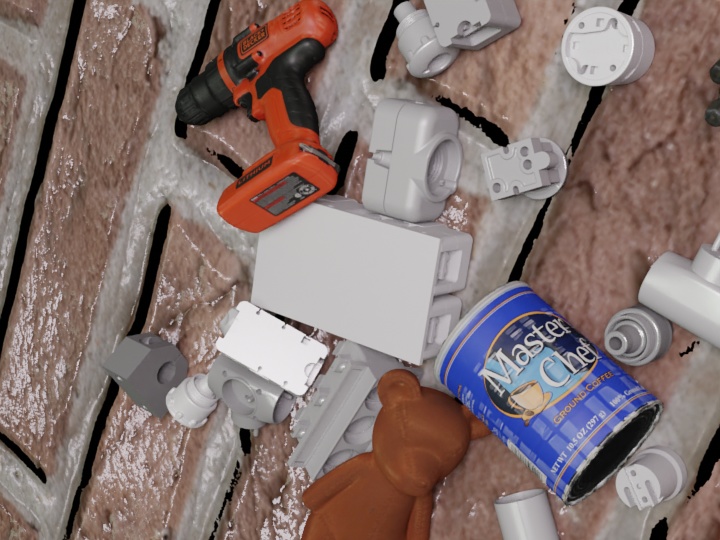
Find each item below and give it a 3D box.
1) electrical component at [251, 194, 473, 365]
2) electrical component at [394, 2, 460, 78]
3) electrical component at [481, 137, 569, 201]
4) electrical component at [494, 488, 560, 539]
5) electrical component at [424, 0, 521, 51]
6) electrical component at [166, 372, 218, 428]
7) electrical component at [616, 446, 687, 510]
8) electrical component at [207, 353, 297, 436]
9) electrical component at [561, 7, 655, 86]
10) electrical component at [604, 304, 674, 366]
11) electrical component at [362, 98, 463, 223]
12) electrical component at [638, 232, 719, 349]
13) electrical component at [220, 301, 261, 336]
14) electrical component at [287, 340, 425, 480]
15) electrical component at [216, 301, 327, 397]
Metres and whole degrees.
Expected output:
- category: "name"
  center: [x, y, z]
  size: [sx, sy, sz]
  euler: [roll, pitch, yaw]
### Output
- category: "electrical component"
  center: [0.000, 0.000, 0.929]
  size: [0.186, 0.060, 0.105]
  euler: [18, 106, 34]
- category: "electrical component"
  center: [0.050, -0.192, 0.879]
  size: [0.048, 0.048, 0.062]
  euler: [-45, 63, 32]
- category: "electrical component"
  center: [0.129, -0.077, 0.825]
  size: [0.066, 0.055, 0.048]
  euler: [-16, 86, 37]
- category: "electrical component"
  center: [0.139, 0.221, 0.863]
  size: [0.043, 0.043, 0.081]
  euler: [-18, 85, 37]
- category: "electrical component"
  center: [0.083, -0.223, 0.842]
  size: [0.050, 0.056, 0.089]
  euler: [-25, 81, 37]
- category: "electrical component"
  center: [-0.161, 0.124, 1.077]
  size: [0.062, 0.048, 0.048]
  euler: [-45, 69, 24]
- category: "electrical component"
  center: [0.215, 0.155, 0.796]
  size: [0.040, 0.046, 0.040]
  euler: [5, 99, 36]
- category: "electrical component"
  center: [-0.105, 0.126, 1.033]
  size: [0.077, 0.044, 0.079]
  euler: [24, 125, 22]
- category: "electrical component"
  center: [0.182, -0.161, 0.781]
  size: [0.055, 0.047, 0.055]
  euler: [5, 99, 36]
- category: "electrical component"
  center: [0.199, 0.049, 0.784]
  size: [0.043, 0.062, 0.043]
  euler: [5, 99, 37]
- category: "electrical component"
  center: [0.045, -0.090, 0.888]
  size: [0.059, 0.054, 0.095]
  euler: [18, 106, 34]
- category: "electrical component"
  center: [0.248, 0.008, 0.754]
  size: [0.077, 0.043, 0.079]
  euler: [34, 115, 29]
- category: "electrical component"
  center: [-0.101, 0.064, 1.024]
  size: [0.062, 0.043, 0.043]
  euler: [49, 121, 20]
- category: "electrical component"
  center: [-0.009, 0.121, 0.948]
  size: [0.121, 0.079, 0.063]
  euler: [-60, 40, 26]
- category: "electrical component"
  center: [-0.079, 0.073, 0.972]
  size: [0.089, 0.055, 0.050]
  euler: [29, 80, 3]
